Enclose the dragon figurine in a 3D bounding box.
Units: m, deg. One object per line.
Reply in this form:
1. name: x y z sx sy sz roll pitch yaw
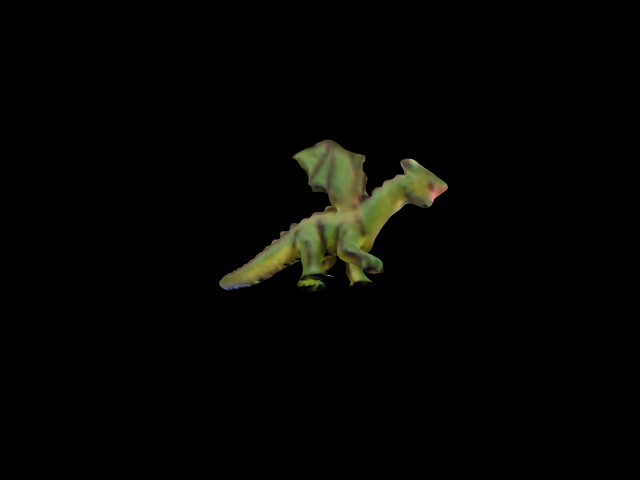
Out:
1. dragon figurine: 0.003 -0.043 0.850 0.409 0.246 0.121 -5 -15 22
